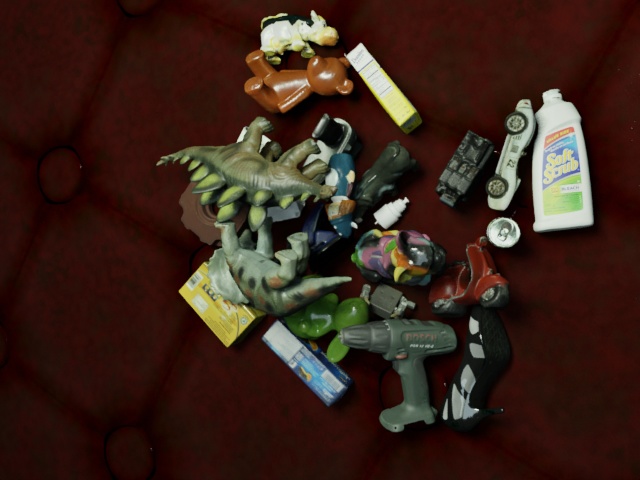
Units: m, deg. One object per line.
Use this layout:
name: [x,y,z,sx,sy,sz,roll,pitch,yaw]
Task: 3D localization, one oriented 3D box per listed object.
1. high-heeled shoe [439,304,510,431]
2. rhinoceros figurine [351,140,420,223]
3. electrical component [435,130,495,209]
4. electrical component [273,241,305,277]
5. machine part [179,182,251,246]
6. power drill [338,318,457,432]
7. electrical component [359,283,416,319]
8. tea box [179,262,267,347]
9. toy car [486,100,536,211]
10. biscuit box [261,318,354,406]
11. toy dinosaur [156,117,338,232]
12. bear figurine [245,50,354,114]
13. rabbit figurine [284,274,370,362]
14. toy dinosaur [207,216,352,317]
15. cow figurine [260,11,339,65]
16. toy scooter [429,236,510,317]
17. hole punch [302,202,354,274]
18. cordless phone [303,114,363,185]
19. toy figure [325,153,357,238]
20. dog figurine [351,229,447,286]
high-heeled shoe: [0.281,0.235,1.030,0.145,0.086,0.248,-25,59,49]
rhinoceros figurine: [0.109,-0.106,1.044,0.073,0.112,0.190,46,121,8]
electrical component: [0.268,-0.123,0.994,0.058,0.115,0.134,33,99,19]
electrical component: [-0.068,0.061,1.136,0.075,0.047,0.119,15,96,17]
machine part: [-0.224,-0.074,1.181,0.180,0.056,0.179,0,91,17]
power drill: [0.146,0.247,1.015,0.232,0.086,0.207,-6,94,-16]
electrical component: [0.129,0.120,1.053,0.102,0.078,0.045,30,142,20]
tea box: [-0.211,0.136,1.170,0.098,0.068,0.170,-46,78,13]
toy car: [0.348,-0.152,0.974,0.056,0.073,0.201,18,109,18]
biscuit box: [-0.025,0.248,1.113,0.203,0.063,0.059,43,101,13]
toy dinosaur: [-0.145,-0.130,1.003,0.472,0.104,0.198,24,65,43]
bear figurine: [-0.038,-0.329,1.087,0.196,0.131,0.120,-13,58,23]
rabbit figurine: [0.021,0.159,1.054,0.170,0.121,0.158,0,113,37]
toy dinosaur: [-0.094,0.072,1.003,0.405,0.131,0.192,32,129,47]
cow figurine: [-0.043,-0.433,1.121,0.167,0.068,0.098,-6,81,17]
toy scooter: [0.271,0.068,0.990,0.184,0.075,0.135,-26,58,56]
hole punch: [-0.002,-0.003,1.071,0.116,0.142,0.092,-41,79,-8]
cordless phone: [0.006,-0.170,1.041,0.089,0.184,0.146,34,100,10]
toy figure: [0.038,-0.081,0.993,0.058,0.064,0.154,3,79,-7]
dog figurine: [0.136,0.030,0.982,0.192,0.219,0.108,5,88,17]
